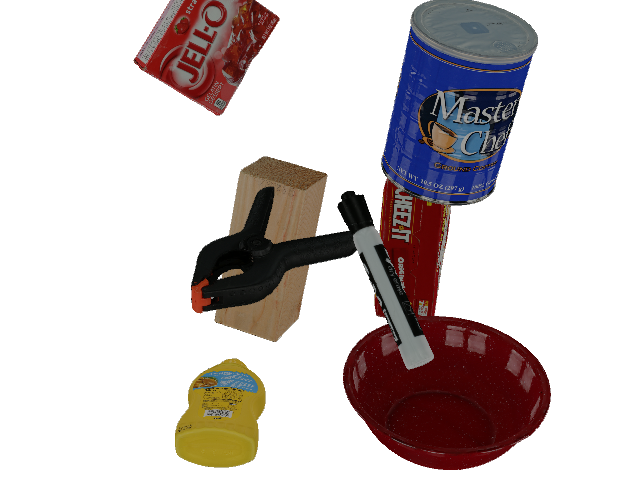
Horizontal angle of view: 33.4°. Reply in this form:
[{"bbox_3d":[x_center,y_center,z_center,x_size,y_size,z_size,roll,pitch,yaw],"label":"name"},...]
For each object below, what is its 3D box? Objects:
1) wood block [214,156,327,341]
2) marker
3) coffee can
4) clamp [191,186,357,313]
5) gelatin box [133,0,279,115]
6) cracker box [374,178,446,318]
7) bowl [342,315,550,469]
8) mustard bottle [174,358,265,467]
[{"bbox_3d":[-0.064,0.009,1.359,0.090,0.206,0.090,17,22,13],"label":"wood block"},{"bbox_3d":[0.040,0.023,0.676,0.020,0.121,0.020,-21,-16,-7],"label":"marker"},{"bbox_3d":[0.113,-0.115,0.889,0.102,0.140,0.103,7,36,-5],"label":"coffee can"},{"bbox_3d":[-0.062,0.007,0.991,0.171,0.039,0.120,-26,42,-33],"label":"clamp"},{"bbox_3d":[-0.085,-0.150,0.797,0.073,0.089,0.030,29,6,-33],"label":"gelatin box"},{"bbox_3d":[0.110,-0.026,1.223,0.072,0.164,0.213,6,23,8],"label":"cracker box"},{"bbox_3d":[0.097,0.129,0.846,0.162,0.055,0.162,1,34,-1],"label":"bowl"},{"bbox_3d":[-0.117,0.201,1.315,0.096,0.058,0.191,1,25,3],"label":"mustard bottle"}]
